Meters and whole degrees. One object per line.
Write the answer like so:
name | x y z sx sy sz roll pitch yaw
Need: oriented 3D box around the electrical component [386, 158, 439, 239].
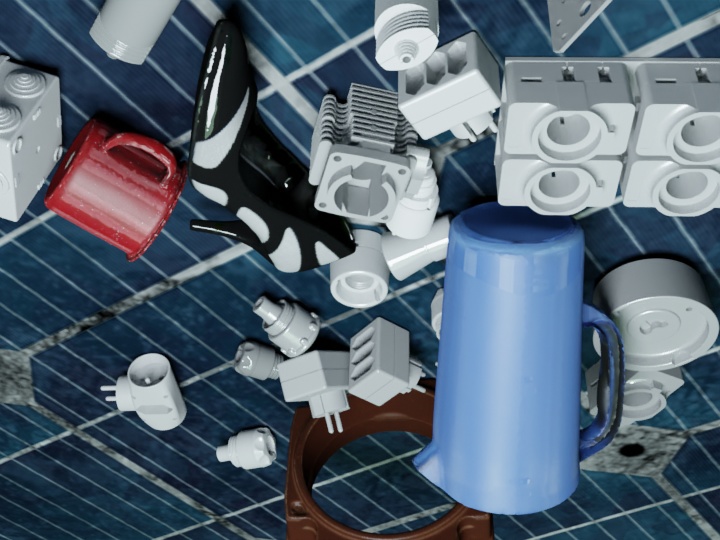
electrical component | 0.045 -0.060 0.877 0.040 0.040 0.078 7 139 -6

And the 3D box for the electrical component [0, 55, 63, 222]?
electrical component | -0.263 -0.097 0.806 0.048 0.099 0.099 17 139 2

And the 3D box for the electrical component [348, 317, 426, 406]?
electrical component | 0.033 0.095 1.038 0.077 0.065 0.047 27 133 -26

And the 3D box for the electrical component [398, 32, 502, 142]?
electrical component | 0.075 -0.124 0.798 0.066 0.047 0.076 -22 134 25

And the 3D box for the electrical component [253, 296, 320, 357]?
electrical component | -0.072 0.048 1.007 0.062 0.048 0.048 38 128 -23

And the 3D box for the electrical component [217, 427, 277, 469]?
electrical component | -0.126 0.197 1.181 0.062 0.043 0.043 -12 137 17

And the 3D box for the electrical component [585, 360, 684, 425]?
electrical component | 0.267 0.109 1.051 0.050 0.055 0.089 20 136 -19

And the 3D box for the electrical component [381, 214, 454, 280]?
electrical component | 0.056 -0.022 0.922 0.065 0.044 0.044 -21 134 17

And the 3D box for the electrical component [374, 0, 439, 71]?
electrical component | 0.031 -0.167 0.724 0.043 0.081 0.043 1 139 1

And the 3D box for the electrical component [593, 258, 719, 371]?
electrical component | 0.260 0.035 0.962 0.108 0.060 0.108 1 139 1

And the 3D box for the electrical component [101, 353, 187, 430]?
electrical component | -0.225 0.125 1.102 0.079 0.043 0.077 -2 139 6

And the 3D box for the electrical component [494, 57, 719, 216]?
electrical component | 0.200 -0.099 0.811 0.186 0.060 0.105 1 139 2

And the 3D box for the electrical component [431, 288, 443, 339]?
electrical component | 0.087 0.049 0.985 0.043 0.062 0.043 1 139 1

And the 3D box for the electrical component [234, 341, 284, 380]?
electrical component | -0.092 0.093 1.065 0.061 0.035 0.035 20 136 -23

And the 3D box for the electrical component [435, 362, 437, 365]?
electrical component | 0.119 0.093 1.033 0.096 0.061 0.061 14 147 -8

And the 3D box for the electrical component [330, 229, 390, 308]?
electrical component | 0.000 0.000 0.944 0.055 0.047 0.055 1 139 1

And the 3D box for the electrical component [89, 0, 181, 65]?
electrical component | -0.157 -0.177 0.749 0.043 0.043 0.081 23 135 -23

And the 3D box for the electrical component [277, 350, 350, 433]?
electrical component | -0.032 0.120 1.039 0.047 0.075 0.083 -21 166 24
